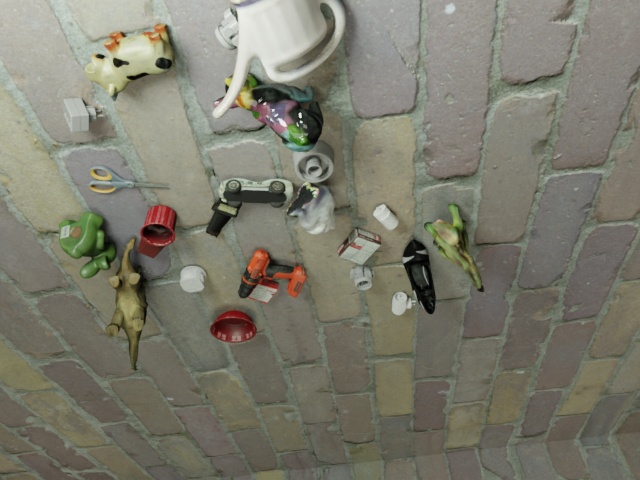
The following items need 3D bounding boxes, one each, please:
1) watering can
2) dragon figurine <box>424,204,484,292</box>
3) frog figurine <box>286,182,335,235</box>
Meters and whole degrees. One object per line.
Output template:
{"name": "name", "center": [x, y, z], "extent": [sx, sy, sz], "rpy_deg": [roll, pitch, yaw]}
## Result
{"name": "watering can", "center": [-0.104, -0.404, 1.019], "extent": [0.349, 0.106, 0.220], "rpy_deg": [-35, 129, -8]}
{"name": "dragon figurine", "center": [0.409, 0.054, 1.494], "extent": [0.121, 0.249, 0.403], "rpy_deg": [-27, 130, 16]}
{"name": "frog figurine", "center": [0.004, -0.071, 1.402], "extent": [0.122, 0.140, 0.157], "rpy_deg": [-16, 136, 35]}
